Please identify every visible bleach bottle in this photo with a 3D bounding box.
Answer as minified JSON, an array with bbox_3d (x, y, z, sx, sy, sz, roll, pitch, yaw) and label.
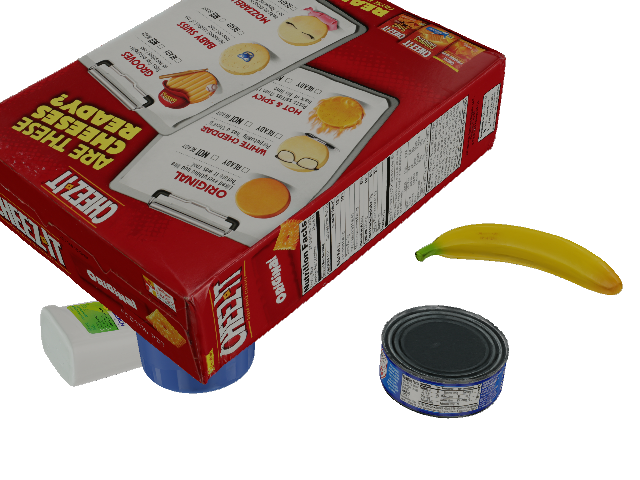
[{"bbox_3d":[-0.183,0.093,1.224,0.250,0.068,0.103,-13,33,-31],"label":"bleach bottle"}]

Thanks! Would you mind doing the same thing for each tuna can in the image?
[{"bbox_3d":[0.083,0.082,0.723,0.086,0.034,0.086,2,31,-1],"label":"tuna can"}]

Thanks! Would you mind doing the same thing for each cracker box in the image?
[{"bbox_3d":[-0.038,-0.050,0.534,0.164,0.072,0.213,33,56,30],"label":"cracker box"}]

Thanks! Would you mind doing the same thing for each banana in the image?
[{"bbox_3d":[0.196,0.016,1.037,0.198,0.037,0.069,8,46,21],"label":"banana"}]

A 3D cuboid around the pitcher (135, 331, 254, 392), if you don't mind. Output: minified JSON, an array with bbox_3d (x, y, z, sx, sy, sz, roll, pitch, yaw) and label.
[{"bbox_3d":[-0.106,0.010,0.959,0.149,0.243,0.144,9,32,16],"label":"pitcher"}]
